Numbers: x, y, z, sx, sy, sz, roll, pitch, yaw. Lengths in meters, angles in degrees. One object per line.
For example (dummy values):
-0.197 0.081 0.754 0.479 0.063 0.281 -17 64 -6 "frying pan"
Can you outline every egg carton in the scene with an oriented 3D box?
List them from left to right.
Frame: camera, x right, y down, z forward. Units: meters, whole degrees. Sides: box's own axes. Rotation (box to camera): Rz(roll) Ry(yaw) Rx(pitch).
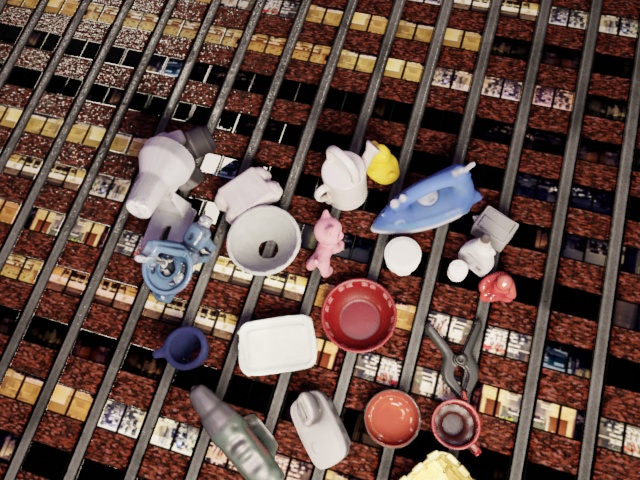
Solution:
-0.168 -0.103 1.345 0.150 0.069 0.107 -37 71 -8 "egg carton"

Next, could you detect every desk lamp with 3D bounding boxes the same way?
-0.351 -0.097 1.283 0.117 0.214 0.203 12 71 10 "desk lamp"

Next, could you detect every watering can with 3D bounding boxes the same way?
0.058 -0.154 1.277 0.100 0.194 0.173 25 74 14 "watering can"

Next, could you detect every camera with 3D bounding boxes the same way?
-0.318 -0.215 1.383 0.137 0.101 0.143 -27 70 -5 "camera"

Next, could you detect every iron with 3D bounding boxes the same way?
0.230 -0.095 1.268 0.258 0.141 0.118 -24 69 -4 "iron"

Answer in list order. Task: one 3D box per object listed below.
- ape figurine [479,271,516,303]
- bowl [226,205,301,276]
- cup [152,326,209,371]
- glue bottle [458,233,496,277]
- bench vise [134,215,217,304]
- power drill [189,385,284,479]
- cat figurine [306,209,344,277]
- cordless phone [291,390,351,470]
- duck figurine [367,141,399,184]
0.381 0.097 1.211 0.077 0.092 0.076 38 77 17 "ape figurine"
-0.122 0.010 1.297 0.167 0.075 0.167 -2 70 5 "bowl"
-0.286 0.239 1.217 0.117 0.095 0.091 -13 69 1 "cup"
0.335 0.022 1.199 0.037 0.173 0.078 -42 72 -10 "glue bottle"
-0.321 0.021 1.234 0.121 0.220 0.207 14 72 10 "bench vise"
-0.151 0.378 1.093 0.076 0.208 0.229 -41 72 -10 "power drill"
0.012 0.005 1.264 0.067 0.118 0.128 19 73 12 "cat figurine"
-0.004 0.360 1.099 0.094 0.185 0.147 -29 70 -5 "cordless phone"
0.144 -0.186 1.339 0.077 0.086 0.104 -30 70 -6 "duck figurine"
